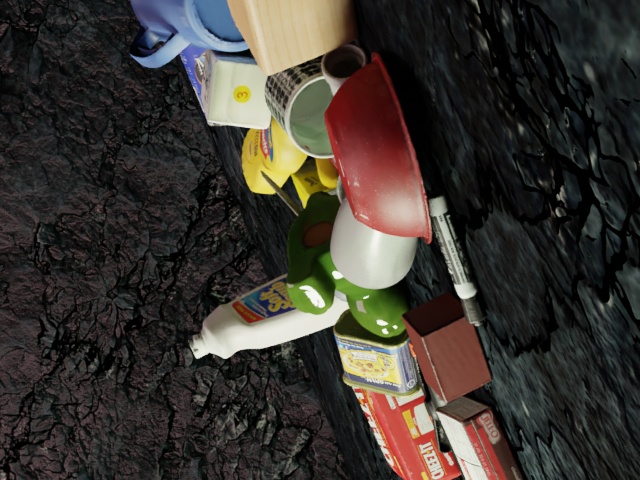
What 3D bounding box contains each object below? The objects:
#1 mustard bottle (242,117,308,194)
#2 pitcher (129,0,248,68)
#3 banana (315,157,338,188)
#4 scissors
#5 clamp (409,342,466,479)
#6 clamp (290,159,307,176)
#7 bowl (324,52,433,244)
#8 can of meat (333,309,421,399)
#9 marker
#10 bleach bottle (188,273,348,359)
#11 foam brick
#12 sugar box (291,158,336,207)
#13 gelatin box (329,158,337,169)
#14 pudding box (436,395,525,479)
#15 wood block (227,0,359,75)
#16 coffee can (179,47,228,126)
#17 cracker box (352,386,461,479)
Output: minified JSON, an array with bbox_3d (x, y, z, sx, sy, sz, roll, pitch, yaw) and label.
[{"bbox_3d":[-0.045,-0.125,1.294,0.192,0.058,0.096,145,129,-67],"label":"mustard bottle"},{"bbox_3d":[-0.139,-0.274,1.236,0.243,0.144,0.149,-144,49,-64],"label":"pitcher"},{"bbox_3d":[0.002,-0.121,1.165,0.070,0.037,0.198,-116,5,-49],"label":"banana"},{"bbox_3d":[-0.008,0.002,1.257,0.201,0.016,0.096,38,-142,-3],"label":"scissors"},{"bbox_3d":[0.134,0.184,1.180,0.120,0.039,0.171,-178,69,-76],"label":"clamp"},{"bbox_3d":[-0.049,-0.146,1.452,0.165,0.036,0.210,-131,21,-66],"label":"clamp"},{"bbox_3d":[0.042,-0.067,0.864,0.162,0.055,0.162,165,88,-89],"label":"bowl"},{"bbox_3d":[0.070,0.132,1.264,0.102,0.057,0.084,10,133,30],"label":"can of meat"},{"bbox_3d":[0.112,0.016,0.874,0.020,0.020,0.121,-134,21,-71],"label":"marker"},{"bbox_3d":[-0.059,0.104,1.473,0.068,0.250,0.103,73,170,-47],"label":"bleach bottle"},{"bbox_3d":[0.117,0.098,0.975,0.078,0.051,0.053,69,171,-25],"label":"foam brick"},{"bbox_3d":[0.017,-0.011,1.376,0.093,0.048,0.176,-125,14,-59],"label":"sugar box"},{"bbox_3d":[0.027,-0.096,1.085,0.089,0.030,0.073,-123,11,-53],"label":"gelatin box"},{"bbox_3d":[0.160,0.207,1.066,0.113,0.039,0.090,163,83,-81],"label":"pudding box"},{"bbox_3d":[-0.037,-0.242,0.839,0.206,0.090,0.091,76,169,-55],"label":"wood block"},{"bbox_3d":[-0.137,-0.246,1.505,0.103,0.102,0.140,-129,16,-65],"label":"coffee can"},{"bbox_3d":[0.106,0.236,1.421,0.214,0.072,0.164,143,104,-83],"label":"cracker box"}]
